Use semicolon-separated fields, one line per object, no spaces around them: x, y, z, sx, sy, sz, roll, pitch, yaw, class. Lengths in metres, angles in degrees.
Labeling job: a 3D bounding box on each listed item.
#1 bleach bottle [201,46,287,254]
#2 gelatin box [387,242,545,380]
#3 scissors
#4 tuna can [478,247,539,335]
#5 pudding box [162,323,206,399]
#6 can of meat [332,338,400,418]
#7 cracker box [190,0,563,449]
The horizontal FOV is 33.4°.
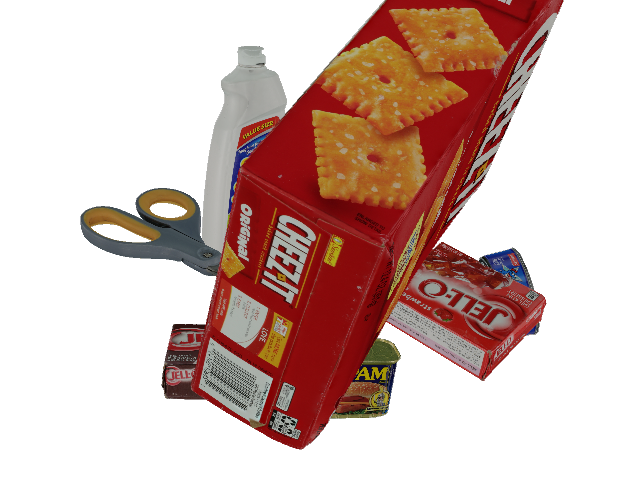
-0.089;-0.094;1.219;0.102;0.251;0.068;-8;22;-26;bleach bottle
0.097;0.046;0.731;0.089;0.030;0.073;30;46;27;gelatin box
-0.077;0.004;0.762;0.202;0.016;0.096;16;35;20;scissors
0.179;0.052;1.021;0.033;0.086;0.086;-14;1;-2;tuna can
-0.079;0.105;0.942;0.113;0.039;0.090;2;18;-3;pudding box
0.041;0.171;1.316;0.102;0.084;0.057;2;24;-15;can of meat
0.031;-0.027;0.506;0.072;0.164;0.213;30;50;10;cracker box
